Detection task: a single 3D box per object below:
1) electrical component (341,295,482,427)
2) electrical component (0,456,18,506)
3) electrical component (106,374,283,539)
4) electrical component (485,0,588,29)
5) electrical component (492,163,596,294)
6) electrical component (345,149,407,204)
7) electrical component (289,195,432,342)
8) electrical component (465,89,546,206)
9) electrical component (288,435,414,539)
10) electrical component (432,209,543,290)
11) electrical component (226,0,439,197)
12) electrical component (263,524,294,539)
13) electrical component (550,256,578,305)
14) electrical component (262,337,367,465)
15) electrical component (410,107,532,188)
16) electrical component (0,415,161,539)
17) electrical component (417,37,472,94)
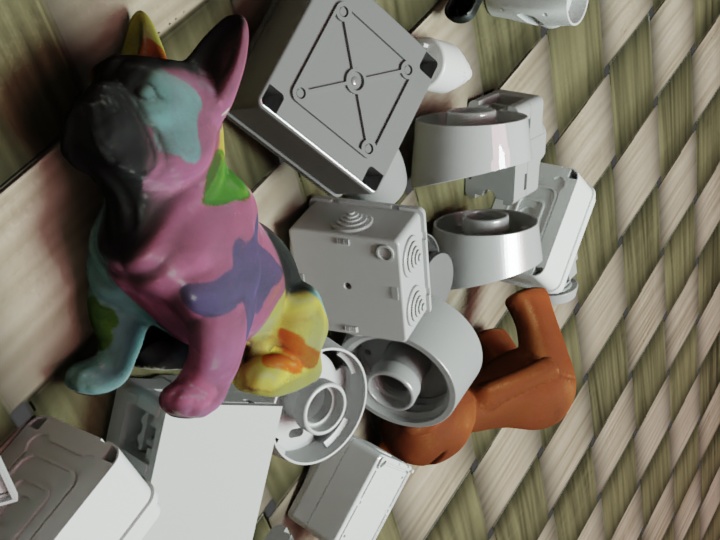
[{"bbox_3d":[0.034,0.074,0.832,0.060,0.108,0.108,-56,145,-44],"label":"electrical component"},{"bbox_3d":[-0.216,0.083,0.493,0.079,0.063,0.121,-15,125,-7],"label":"electrical component"},{"bbox_3d":[-0.117,0.147,0.675,0.089,0.062,0.150,8,96,-44],"label":"electrical component"},{"bbox_3d":[0.160,-0.232,0.928,0.079,0.077,0.043,9,95,-58],"label":"electrical component"},{"bbox_3d":[0.169,-0.041,1.025,0.057,0.078,0.113,34,74,-53],"label":"electrical component"},{"bbox_3d":[0.007,-0.095,0.786,0.077,0.043,0.079,45,65,-54],"label":"electrical component"},{"bbox_3d":[0.000,0.000,0.767,0.048,0.100,0.099,-53,144,-51],"label":"electrical component"},{"bbox_3d":[0.131,-0.111,0.962,0.056,0.050,0.089,-30,127,-48],"label":"electrical component"},{"bbox_3d":[-0.013,0.183,0.867,0.096,0.061,0.062,-62,146,-5],"label":"electrical component"},{"bbox_3d":[0.108,-0.017,0.928,0.099,0.099,0.064,-25,118,-50],"label":"electrical component"},{"bbox_3d":[-0.019,-0.119,0.693,0.109,0.056,0.108,36,72,-33],"label":"electrical component"},{"bbox_3d":[-0.059,0.239,0.767,0.089,0.050,0.055,-50,138,-36],"label":"electrical component"},{"bbox_3d":[0.203,0.003,1.128,0.066,0.048,0.055,-36,124,-44],"label":"electrical component"},{"bbox_3d":[-0.044,0.092,0.793,0.099,0.064,0.099,-16,115,-38],"label":"electrical component"},{"bbox_3d":[0.089,-0.097,0.864,0.099,0.099,0.064,-23,116,-51],"label":"electrical component"},{"bbox_3d":[-0.173,0.145,0.584,0.113,0.078,0.057,-54,140,-29],"label":"electrical component"},{"bbox_3d":[0.065,-0.159,0.850,0.078,0.040,0.040,-3,106,-56],"label":"electrical component"}]
